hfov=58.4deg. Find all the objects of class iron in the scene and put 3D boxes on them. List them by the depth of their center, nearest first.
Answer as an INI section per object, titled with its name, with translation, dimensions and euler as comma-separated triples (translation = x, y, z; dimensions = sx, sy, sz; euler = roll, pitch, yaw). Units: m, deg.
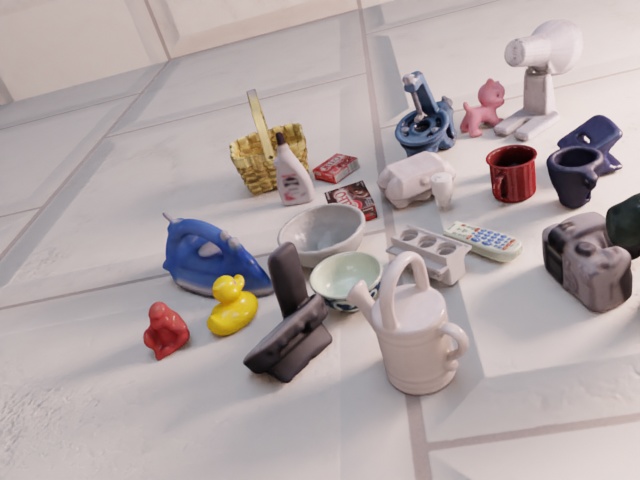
[iron]
translation = -0.199, 0.020, 1.080
dimensions = 0.257, 0.142, 0.119
euler = 10, 41, 37

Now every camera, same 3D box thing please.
[camera]
translation = 0.415, 0.012, 0.838
dimensions = 0.137, 0.101, 0.143
euler = -19, 32, -3

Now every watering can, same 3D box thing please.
[watering can]
translation = 0.111, 0.102, 0.756
dimensions = 0.172, 0.194, 0.101
euler = -1, 35, 24

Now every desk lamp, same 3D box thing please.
[desk lamp]
translation = 0.483, -0.363, 1.274
dimensions = 0.204, 0.214, 0.117
euler = -34, 35, -24

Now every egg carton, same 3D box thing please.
[egg carton]
translation = 0.198, -0.125, 1.182
dimensions = 0.150, 0.069, 0.107
euler = -22, 32, -7

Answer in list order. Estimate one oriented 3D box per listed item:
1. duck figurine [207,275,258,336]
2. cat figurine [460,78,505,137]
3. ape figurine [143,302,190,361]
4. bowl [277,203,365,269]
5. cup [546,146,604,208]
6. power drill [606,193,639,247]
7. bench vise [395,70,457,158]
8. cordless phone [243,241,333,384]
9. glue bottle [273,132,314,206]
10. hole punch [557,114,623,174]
[duck figurine]
translation = -0.159, 0.105, 0.984
dimensions = 0.077, 0.086, 0.105
euler = 9, 41, 36
[cat figurine]
translation = 0.387, -0.322, 1.349
dimensions = 0.128, 0.118, 0.067
euler = -27, 33, -15
[ape figurine]
translation = -0.262, 0.144, 0.966
dimensions = 0.077, 0.092, 0.076
euler = -5, 34, 19
[bowl]
translation = 0.010, 0.004, 1.069
dimensions = 0.167, 0.075, 0.167
euler = -12, 32, 8
[cup]
translation = 0.450, -0.099, 0.997
dimensions = 0.091, 0.095, 0.117
euler = -15, 32, 3
[power drill]
translation = 0.483, 0.003, 0.717
dimensions = 0.229, 0.209, 0.075
euler = -8, 33, 15
[bench vise]
translation = 0.227, -0.284, 1.269
dimensions = 0.121, 0.220, 0.207
euler = -4, 34, 21
[cordless phone]
translation = -0.064, 0.103, 0.847
dimensions = 0.093, 0.185, 0.148
euler = 13, 43, 39
[glue bottle]
translation = -0.069, -0.159, 1.262
dimensions = 0.078, 0.173, 0.037
euler = -10, 33, 12
[hole punch]
translation = 0.512, -0.177, 1.092
dimensions = 0.101, 0.091, 0.108
euler = -14, 32, 5
